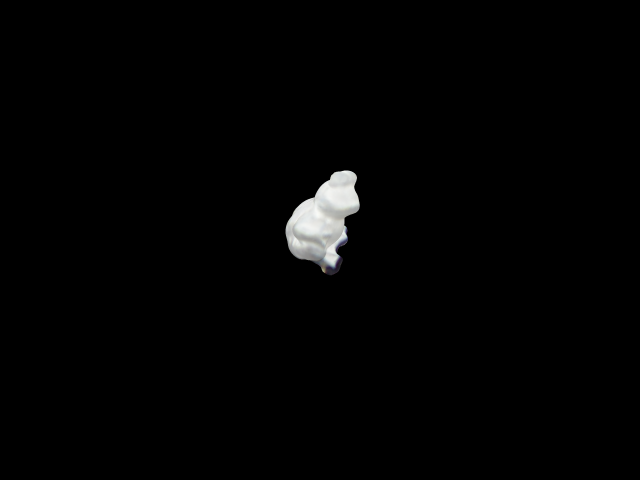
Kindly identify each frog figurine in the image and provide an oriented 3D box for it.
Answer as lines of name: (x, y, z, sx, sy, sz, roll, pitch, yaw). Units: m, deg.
frog figurine: (0.003, -0.043, 0.850, 0.123, 0.155, 0.140, 22, 46, 23)
